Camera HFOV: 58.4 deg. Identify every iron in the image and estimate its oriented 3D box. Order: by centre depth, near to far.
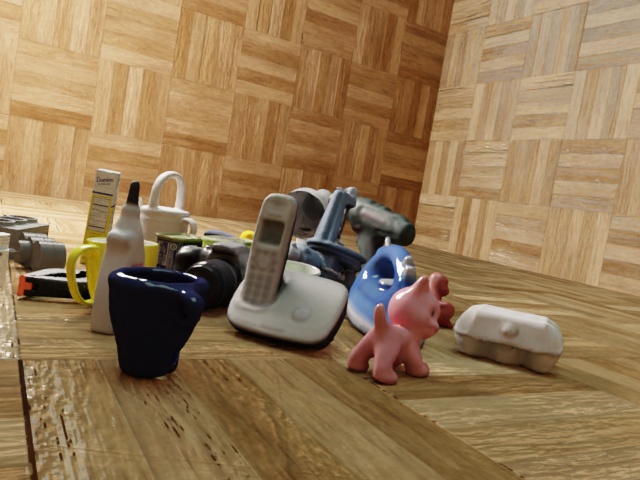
[{"bbox_3d":[0.116,0.074,0.882,0.119,0.141,0.258,9,4,-7],"label":"iron"}]

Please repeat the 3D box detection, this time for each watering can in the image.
[{"bbox_3d":[-0.325,-0.046,1.172,0.172,0.194,0.101,10,4,4],"label":"watering can"}]

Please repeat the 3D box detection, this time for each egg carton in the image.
[{"bbox_3d":[0.273,0.139,0.829,0.150,0.069,0.107,11,4,21],"label":"egg carton"}]

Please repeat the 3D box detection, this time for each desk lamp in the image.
[{"bbox_3d":[-0.023,-0.024,1.428,0.117,0.213,0.204,10,4,16],"label":"desk lamp"}]

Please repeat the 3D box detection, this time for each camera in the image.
[{"bbox_3d":[-0.164,0.050,0.860,0.143,0.101,0.137,10,4,14],"label":"camera"}]

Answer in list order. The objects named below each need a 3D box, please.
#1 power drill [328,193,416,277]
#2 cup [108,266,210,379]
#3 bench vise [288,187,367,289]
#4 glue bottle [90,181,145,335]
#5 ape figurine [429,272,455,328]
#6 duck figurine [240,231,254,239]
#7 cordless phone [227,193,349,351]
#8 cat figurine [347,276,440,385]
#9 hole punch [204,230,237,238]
[{"bbox_3d":[0.093,0.011,1.238,0.228,0.208,0.076,12,5,38],"label":"power drill"},{"bbox_3d":[-0.144,0.080,0.522,0.092,0.095,0.117,5,6,-44],"label":"cup"},{"bbox_3d":[0.021,0.006,1.057,0.121,0.220,0.208,11,4,20],"label":"bench vise"},{"bbox_3d":[-0.226,0.017,0.662,0.037,0.173,0.078,9,4,1],"label":"glue bottle"},{"bbox_3d":[0.205,0.104,1.018,0.076,0.092,0.078,9,4,0],"label":"ape figurine"},{"bbox_3d":[-0.173,0.021,1.354,0.077,0.086,0.104,9,4,-4],"label":"duck figurine"},{"bbox_3d":[-0.032,0.038,0.730,0.147,0.185,0.094,11,4,19],"label":"cordless phone"},{"bbox_3d":[0.097,0.097,0.671,0.067,0.118,0.128,13,5,40],"label":"cat figurine"},{"bbox_3d":[-0.187,0.027,1.200,0.108,0.091,0.101,12,5,37],"label":"hole punch"}]
